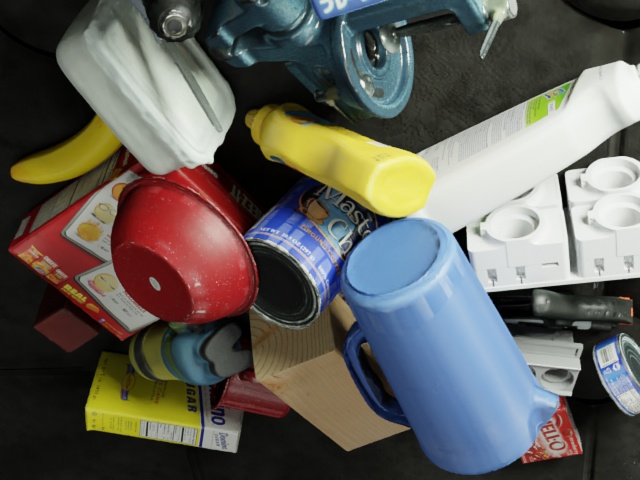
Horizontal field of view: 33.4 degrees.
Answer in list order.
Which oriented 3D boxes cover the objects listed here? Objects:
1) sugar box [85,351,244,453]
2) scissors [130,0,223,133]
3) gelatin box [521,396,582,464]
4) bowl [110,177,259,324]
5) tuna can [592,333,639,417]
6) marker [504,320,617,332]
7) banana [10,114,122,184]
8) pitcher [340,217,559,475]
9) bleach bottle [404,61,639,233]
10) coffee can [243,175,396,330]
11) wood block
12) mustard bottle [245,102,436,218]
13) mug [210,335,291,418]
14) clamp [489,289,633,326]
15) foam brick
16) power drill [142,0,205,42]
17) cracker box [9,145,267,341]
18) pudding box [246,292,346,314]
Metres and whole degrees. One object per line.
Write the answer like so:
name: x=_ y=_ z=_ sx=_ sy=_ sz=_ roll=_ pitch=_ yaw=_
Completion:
sugar box: x=-0.175 y=0.186 z=1.234 sx=0.176 sy=0.093 sz=0.048 roll=7 pitch=132 yaw=-1
scissors: x=-0.139 y=-0.180 z=0.855 sx=0.016 sy=0.202 sz=0.096 roll=-31 pitch=163 yaw=15
gelatin box: x=0.264 y=0.224 z=1.264 sx=0.073 sy=0.030 sz=0.089 roll=-14 pitch=128 yaw=17
bowl: x=-0.137 y=0.023 z=0.975 sx=0.162 sy=0.055 sz=0.162 roll=22 pitch=137 yaw=22
tuna can: x=0.332 y=0.145 z=1.152 sx=0.034 sy=0.086 sz=0.086 roll=-33 pitch=121 yaw=27
marker: x=0.259 y=0.085 z=1.151 sx=0.121 sy=0.020 sz=0.020 roll=6 pitch=131 yaw=1
banana: x=-0.225 y=-0.105 z=1.025 sx=0.069 sy=0.037 sz=0.198 roll=43 pitch=123 yaw=-7
pitcher: x=0.102 y=0.098 z=0.987 sx=0.149 sy=0.145 sz=0.242 roll=-36 pitch=127 yaw=-6
bleach bottle: x=0.191 y=-0.087 z=0.951 sx=0.251 sy=0.102 sz=0.068 roll=-27 pitch=115 yaw=27
coffee can: x=-0.007 y=0.001 z=1.003 sx=0.103 sy=0.140 sz=0.103 roll=23 pitch=137 yaw=23
wood block: x=0.016 y=0.138 z=1.137 sx=0.091 sy=0.090 sz=0.206 roll=-23 pitch=141 yaw=17
mustard bottle: x=0.004 y=-0.080 z=0.956 sx=0.096 sy=0.192 sz=0.058 roll=2 pitch=111 yaw=-52
mug: x=-0.068 y=0.151 z=1.186 sx=0.081 sy=0.093 sz=0.117 roll=15 pitch=170 yaw=-14
clamp: x=0.232 y=0.069 z=1.087 sx=0.209 sy=0.036 sz=0.165 roll=5 pitch=174 yaw=-36
foam brick: x=-0.266 y=0.072 z=1.153 sx=0.051 sy=0.078 sz=0.053 roll=-31 pitch=122 yaw=26
power drill: x=-0.097 y=-0.258 z=0.791 sx=0.057 sy=0.184 sz=0.188 roll=9 pitch=123 yaw=-17
cracker box: x=-0.179 y=-0.006 z=1.081 sx=0.214 sy=0.072 sz=0.164 roll=-30 pitch=122 yaw=27
pudding box: x=-0.023 y=0.054 z=1.137 sx=0.114 sy=0.039 sz=0.090 roll=-29 pitch=125 yaw=29
